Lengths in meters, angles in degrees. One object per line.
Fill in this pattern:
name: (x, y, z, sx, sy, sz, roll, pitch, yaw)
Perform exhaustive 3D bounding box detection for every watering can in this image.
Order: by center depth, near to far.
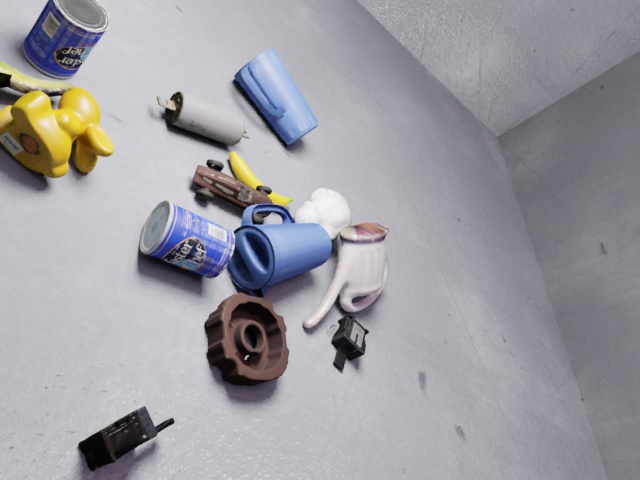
watering can: (0.079, 0.075, 1.246, 0.350, 0.104, 0.222, -16, 111, -52)

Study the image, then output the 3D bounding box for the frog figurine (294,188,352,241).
frog figurine: (0.004, -0.065, 1.295, 0.159, 0.122, 0.138, 11, 75, -60)

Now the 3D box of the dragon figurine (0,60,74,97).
dragon figurine: (-0.601, -0.298, 0.773, 0.243, 0.120, 0.415, 50, 26, 3)
